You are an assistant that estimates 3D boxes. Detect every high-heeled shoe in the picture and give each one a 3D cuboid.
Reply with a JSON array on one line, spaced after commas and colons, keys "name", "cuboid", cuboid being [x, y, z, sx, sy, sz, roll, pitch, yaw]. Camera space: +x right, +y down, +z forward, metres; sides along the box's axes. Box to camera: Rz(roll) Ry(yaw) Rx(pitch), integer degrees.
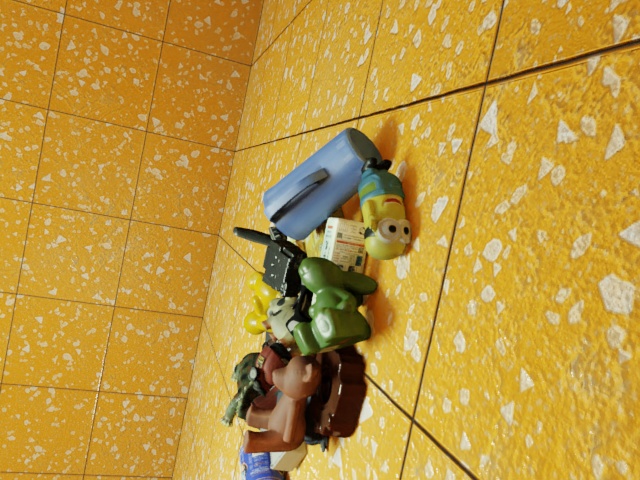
[{"name": "high-heeled shoe", "cuboid": [-0.005, 0.136, 1.165, 0.145, 0.086, 0.249, -51, 22, 8]}]

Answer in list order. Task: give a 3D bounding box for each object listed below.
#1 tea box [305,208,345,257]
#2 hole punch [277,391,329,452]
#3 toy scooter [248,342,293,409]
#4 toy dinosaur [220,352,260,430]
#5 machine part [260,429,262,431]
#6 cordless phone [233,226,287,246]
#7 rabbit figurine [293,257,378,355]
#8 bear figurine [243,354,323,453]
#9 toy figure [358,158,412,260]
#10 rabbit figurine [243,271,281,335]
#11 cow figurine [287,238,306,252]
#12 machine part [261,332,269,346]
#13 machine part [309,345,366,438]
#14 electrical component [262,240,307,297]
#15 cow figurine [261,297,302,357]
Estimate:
[{"name": "tea box", "cuboid": [0.014, -0.006, 1.206, 0.170, 0.068, 0.098, -102, 29, -47]}, {"name": "hole punch", "cuboid": [-0.036, 0.368, 1.126, 0.116, 0.092, 0.142, 136, 144, -55]}, {"name": "toy scooter", "cuboid": [-0.110, 0.324, 1.200, 0.075, 0.135, 0.183, 26, 144, 48]}, {"name": "toy dinosaur", "cuboid": [-0.188, 0.399, 1.534, 0.192, 0.131, 0.405, -58, 21, 23]}, {"name": "machine part", "cuboid": [-0.095, 0.390, 1.304, 0.079, 0.079, 0.243, 179, 100, -72]}, {"name": "cordless phone", "cuboid": [-0.151, 0.004, 1.514, 0.147, 0.184, 0.088, -121, 48, -64]}, {"name": "rabbit figurine", "cuboid": [0.028, 0.103, 0.971, 0.121, 0.159, 0.170, -49, 53, 54]}, {"name": "bear figurine", "cuboid": [-0.069, 0.299, 1.017, 0.120, 0.132, 0.195, -97, 16, -70]}, {"name": "toy figure", "cuboid": [0.109, -0.052, 0.930, 0.089, 0.082, 0.180, 93, 169, -60]}, {"name": "rabbit figurine", "cuboid": [-0.148, 0.198, 1.508, 0.173, 0.121, 0.163, -56, 45, 9]}, {"name": "cow figurine", "cuboid": [-0.057, 0.061, 1.382, 0.167, 0.068, 0.098, -105, 29, -54]}, {"name": "machine part", "cuboid": [-0.142, 0.251, 1.586, 0.084, 0.039, 0.139, -20, 60, 63]}, {"name": "machine part", "cuboid": [0.028, 0.281, 1.026, 0.179, 0.056, 0.179, -168, 90, -73]}, {"name": "electrical component", "cuboid": [-0.090, 0.064, 1.307, 0.134, 0.058, 0.114, 29, 109, 51]}, {"name": "cow figurine", "cuboid": [-0.071, 0.192, 1.299, 0.195, 0.127, 0.085, 33, 153, 56]}]
